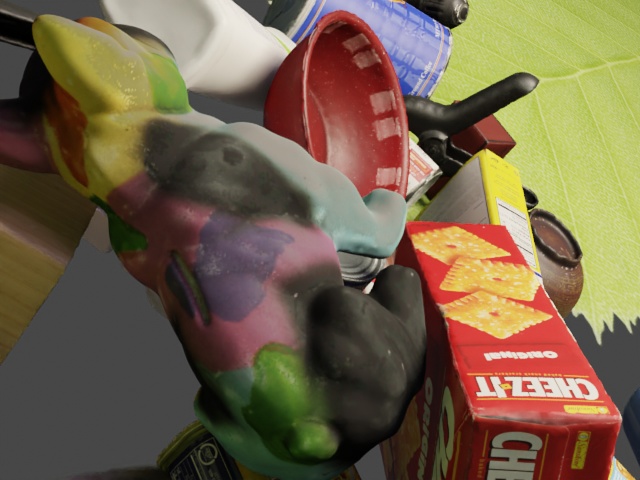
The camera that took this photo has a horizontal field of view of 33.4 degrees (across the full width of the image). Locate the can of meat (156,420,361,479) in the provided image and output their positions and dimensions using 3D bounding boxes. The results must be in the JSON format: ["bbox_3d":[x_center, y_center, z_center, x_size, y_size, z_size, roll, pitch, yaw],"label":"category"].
[{"bbox_3d":[-0.022,0.135,0.554,0.101,0.058,0.084,1,51,-46],"label":"can of meat"}]

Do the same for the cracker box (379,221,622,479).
[{"bbox_3d":[0.077,0.103,0.548,0.072,0.164,0.213,2,22,-3],"label":"cracker box"}]

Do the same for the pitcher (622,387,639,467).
[{"bbox_3d":[0.317,0.211,0.771,0.144,0.149,0.243,6,41,-21],"label":"pitcher"}]

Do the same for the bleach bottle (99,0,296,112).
[{"bbox_3d":[-0.055,-0.134,0.793,0.103,0.068,0.250,50,14,20],"label":"bleach bottle"}]

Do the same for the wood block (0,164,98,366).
[{"bbox_3d":[-0.219,-0.036,0.521,0.206,0.090,0.090,31,34,-15],"label":"wood block"}]

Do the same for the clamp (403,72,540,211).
[{"bbox_3d":[0.104,-0.074,0.889,0.039,0.172,0.120,-50,131,-58],"label":"clamp"}]

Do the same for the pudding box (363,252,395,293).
[{"bbox_3d":[0.040,0.050,0.737,0.089,0.039,0.113,15,40,-34],"label":"pudding box"}]

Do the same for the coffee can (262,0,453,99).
[{"bbox_3d":[0.031,-0.177,0.941,0.140,0.103,0.103,27,35,-22],"label":"coffee can"}]

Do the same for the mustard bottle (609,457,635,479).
[{"bbox_3d":[0.180,0.172,0.719,0.191,0.058,0.096,45,21,7],"label":"mustard bottle"}]

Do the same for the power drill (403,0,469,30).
[{"bbox_3d":[0.031,-0.260,0.978,0.185,0.057,0.187,22,-9,38],"label":"power drill"}]

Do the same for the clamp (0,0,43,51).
[{"bbox_3d":[-0.276,-0.159,0.652,0.210,0.036,0.164,45,41,9],"label":"clamp"}]

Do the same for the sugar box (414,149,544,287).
[{"bbox_3d":[0.118,0.018,0.809,0.048,0.093,0.176,26,36,-22],"label":"sugar box"}]

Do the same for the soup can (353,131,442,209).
[{"bbox_3d":[0.039,-0.067,0.850,0.102,0.069,0.068,46,32,6],"label":"soup can"}]

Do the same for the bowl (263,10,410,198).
[{"bbox_3d":[0.007,-0.077,0.756,0.161,0.055,0.162,19,68,-58],"label":"bowl"}]

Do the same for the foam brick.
[{"bbox_3d":[0.123,-0.077,0.943,0.052,0.078,0.051,-5,53,-51],"label":"foam brick"}]

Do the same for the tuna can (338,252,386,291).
[{"bbox_3d":[-0.004,0.001,0.638,0.086,0.034,0.086,27,35,-21],"label":"tuna can"}]
